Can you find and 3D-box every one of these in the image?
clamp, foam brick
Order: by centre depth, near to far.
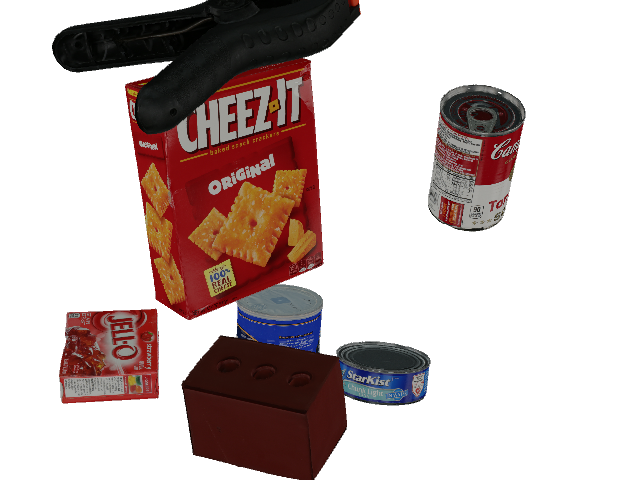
[{"bbox_3d":[-0.047,-0.105,0.564,0.171,0.039,0.120,-21,42,-15],"label":"clamp"},{"bbox_3d":[-0.031,0.094,0.605,0.078,0.051,0.053,8,30,20],"label":"foam brick"}]

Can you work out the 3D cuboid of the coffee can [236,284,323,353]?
[{"bbox_3d":[-0.051,0.135,1.282,0.103,0.140,0.103,3,18,-1],"label":"coffee can"}]

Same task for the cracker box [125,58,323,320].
[{"bbox_3d":[-0.082,-0.054,0.992,0.163,0.214,0.072,-21,29,-33],"label":"cracker box"}]

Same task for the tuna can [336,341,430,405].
[{"bbox_3d":[0.056,0.120,0.970,0.086,0.034,0.086,5,11,-1],"label":"tuna can"}]

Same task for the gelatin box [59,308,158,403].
[{"bbox_3d":[-0.163,0.088,0.832,0.073,0.030,0.089,-2,30,-7],"label":"gelatin box"}]

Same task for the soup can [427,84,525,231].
[{"bbox_3d":[0.125,-0.066,0.875,0.068,0.102,0.068,2,41,-2],"label":"soup can"}]
